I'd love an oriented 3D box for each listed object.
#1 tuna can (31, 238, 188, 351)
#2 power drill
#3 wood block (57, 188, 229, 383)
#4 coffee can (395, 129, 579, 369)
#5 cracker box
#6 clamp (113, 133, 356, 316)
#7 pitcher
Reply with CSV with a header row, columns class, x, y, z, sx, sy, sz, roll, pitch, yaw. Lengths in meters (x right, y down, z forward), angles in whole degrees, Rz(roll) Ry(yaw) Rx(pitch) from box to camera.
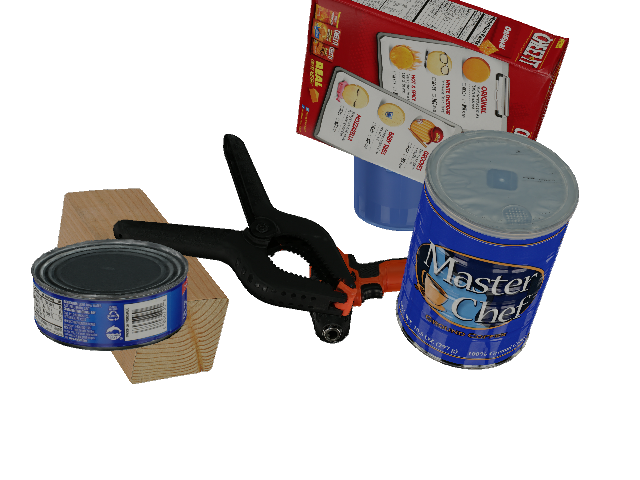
class,x,y,z,sx,sy,sz,roll,pitch,yaw
tuna can,-0.116,0.029,0.595,0.086,0.034,0.086,2,20,-1
power drill,0.078,0.057,1.230,0.187,0.057,0.184,-1,28,-1
wood block,-0.184,0.039,1.069,0.090,0.091,0.206,-5,35,-34
coffee can,0.114,0.008,0.754,0.102,0.103,0.140,4,-45,-4
cracker box,0.092,-0.135,0.946,0.214,0.164,0.072,22,49,12
clamp,-0.064,0.003,0.932,0.210,0.036,0.164,39,55,20
pitcher,0.095,-0.135,1.199,0.149,0.243,0.145,-11,26,-30
